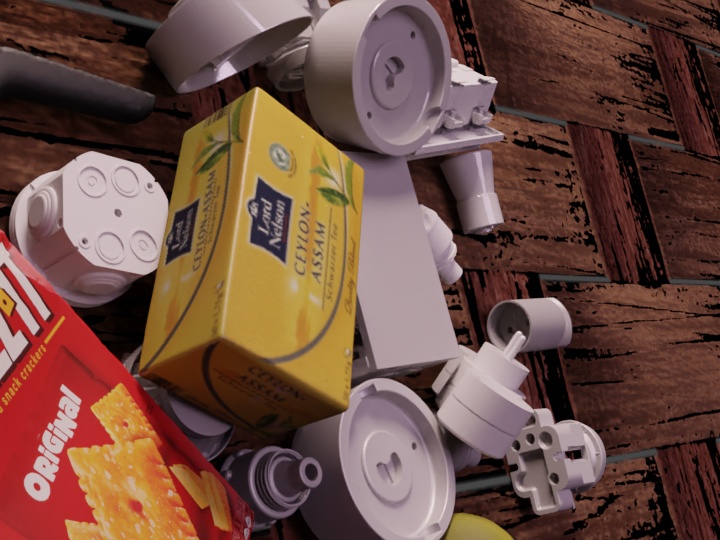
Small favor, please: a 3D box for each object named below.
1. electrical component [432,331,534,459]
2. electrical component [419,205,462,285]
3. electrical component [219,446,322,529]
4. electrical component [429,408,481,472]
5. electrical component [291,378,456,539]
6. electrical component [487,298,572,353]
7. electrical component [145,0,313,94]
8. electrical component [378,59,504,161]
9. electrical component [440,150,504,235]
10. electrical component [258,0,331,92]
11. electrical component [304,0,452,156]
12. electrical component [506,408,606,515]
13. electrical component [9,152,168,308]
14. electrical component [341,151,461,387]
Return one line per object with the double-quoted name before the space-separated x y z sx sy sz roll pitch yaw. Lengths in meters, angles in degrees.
"electrical component" 0.092 0.075 0.745 0.052 0.073 0.138 33 6 -2
"electrical component" 0.053 -0.016 0.819 0.062 0.043 0.043 48 43 -22
"electrical component" -0.049 0.123 0.627 0.048 0.062 0.048 23 56 -39
"electrical component" 0.060 0.124 0.758 0.062 0.043 0.043 26 54 -38
"electrical component" 0.003 0.129 0.680 0.108 0.060 0.108 28 49 -39
"electrical component" 0.146 0.045 0.890 0.081 0.043 0.043 -1 72 -48
"electrical component" -0.087 -0.153 0.694 0.064 0.099 0.099 48 43 -10
"electrical component" 0.054 -0.127 0.848 0.079 0.063 0.121 33 29 30
"electrical component" 0.095 -0.062 0.890 0.044 0.044 0.065 -9 83 -49
"electrical component" -0.046 -0.165 0.775 0.078 0.058 0.057 -10 76 -49
"electrical component" 0.007 -0.135 0.739 0.108 0.060 0.108 -16 111 -48
"electrical component" 0.154 0.147 0.839 0.057 0.058 0.078 3 70 -43
"electrical component" -0.149 -0.023 0.600 0.080 0.051 0.080 23 56 -39
"electrical component" 0.000 0.000 0.740 0.089 0.062 0.150 -3 74 -48
